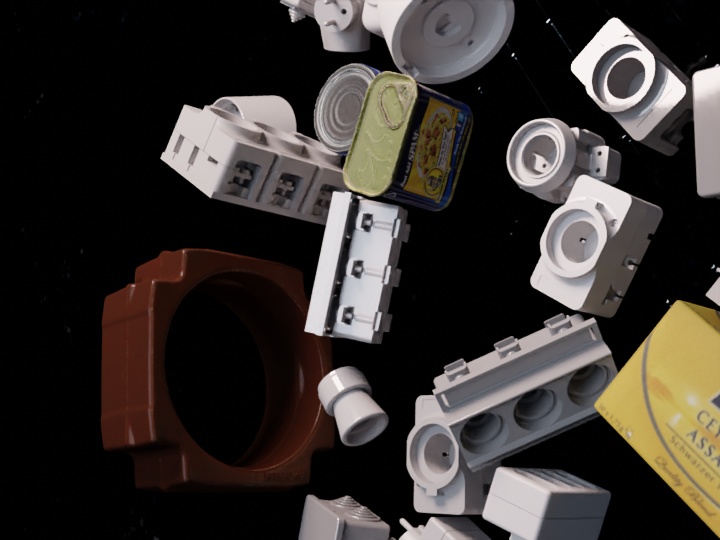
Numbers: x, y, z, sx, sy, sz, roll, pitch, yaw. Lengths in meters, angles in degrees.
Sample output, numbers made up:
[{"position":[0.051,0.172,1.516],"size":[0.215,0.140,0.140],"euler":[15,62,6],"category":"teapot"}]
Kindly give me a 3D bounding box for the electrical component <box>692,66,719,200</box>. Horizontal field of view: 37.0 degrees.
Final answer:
[{"position":[0.272,-0.092,0.708],"size":[0.100,0.048,0.099],"euler":[-9,75,42],"category":"electrical component"}]

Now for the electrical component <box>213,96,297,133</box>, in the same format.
[{"position":[-0.115,-0.128,1.085],"size":[0.099,0.064,0.099],"euler":[2,92,53],"category":"electrical component"}]

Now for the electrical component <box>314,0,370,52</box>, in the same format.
[{"position":[-0.017,-0.237,0.976],"size":[0.043,0.079,0.077],"euler":[8,111,18],"category":"electrical component"}]

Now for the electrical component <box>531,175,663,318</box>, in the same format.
[{"position":[0.170,-0.017,0.783],"size":[0.050,0.056,0.089],"euler":[33,104,42],"category":"electrical component"}]

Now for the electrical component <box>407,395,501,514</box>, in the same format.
[{"position":[0.074,0.144,0.838],"size":[0.050,0.056,0.089],"euler":[-8,76,42],"category":"electrical component"}]

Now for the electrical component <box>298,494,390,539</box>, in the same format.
[{"position":[-0.017,0.240,0.887],"size":[0.100,0.048,0.099],"euler":[-177,98,-70],"category":"electrical component"}]

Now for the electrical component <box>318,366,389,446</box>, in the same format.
[{"position":[-0.007,0.117,0.927],"size":[0.045,0.045,0.055],"euler":[-49,52,24],"category":"electrical component"}]

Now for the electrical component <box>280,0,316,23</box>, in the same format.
[{"position":[-0.039,-0.279,1.031],"size":[0.061,0.062,0.096],"euler":[36,106,42],"category":"electrical component"}]

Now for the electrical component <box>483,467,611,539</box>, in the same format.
[{"position":[0.127,0.184,0.760],"size":[0.047,0.083,0.075],"euler":[19,95,44],"category":"electrical component"}]

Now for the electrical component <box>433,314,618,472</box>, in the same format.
[{"position":[0.119,0.083,0.770],"size":[0.121,0.078,0.063],"euler":[-25,30,3],"category":"electrical component"}]

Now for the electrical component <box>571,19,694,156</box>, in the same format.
[{"position":[0.202,-0.133,0.778],"size":[0.050,0.056,0.089],"euler":[-49,52,24],"category":"electrical component"}]

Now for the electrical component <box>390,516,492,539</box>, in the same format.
[{"position":[0.051,0.227,0.847],"size":[0.076,0.047,0.083],"euler":[38,107,41],"category":"electrical component"}]

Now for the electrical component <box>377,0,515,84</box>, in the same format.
[{"position":[0.066,-0.215,0.891],"size":[0.108,0.108,0.060],"euler":[-46,47,26],"category":"electrical component"}]

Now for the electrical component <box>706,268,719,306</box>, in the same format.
[{"position":[0.263,0.011,0.691],"size":[0.055,0.066,0.048],"euler":[-55,13,11],"category":"electrical component"}]

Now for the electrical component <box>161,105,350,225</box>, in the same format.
[{"position":[-0.088,-0.097,0.976],"size":[0.089,0.150,0.061],"euler":[37,107,41],"category":"electrical component"}]

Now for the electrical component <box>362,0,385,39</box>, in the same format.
[{"position":[0.040,-0.253,0.953],"size":[0.054,0.059,0.095],"euler":[7,86,44],"category":"electrical component"}]

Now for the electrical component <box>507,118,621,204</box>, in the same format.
[{"position":[0.149,-0.082,0.816],"size":[0.078,0.057,0.058],"euler":[2,82,43],"category":"electrical component"}]

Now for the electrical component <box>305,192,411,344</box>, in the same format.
[{"position":[0.000,0.000,0.928],"size":[0.063,0.079,0.121],"euler":[11,89,15],"category":"electrical component"}]
